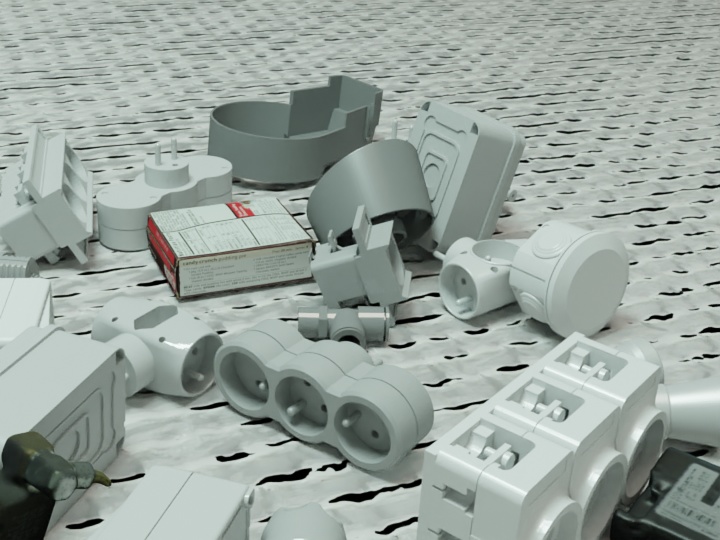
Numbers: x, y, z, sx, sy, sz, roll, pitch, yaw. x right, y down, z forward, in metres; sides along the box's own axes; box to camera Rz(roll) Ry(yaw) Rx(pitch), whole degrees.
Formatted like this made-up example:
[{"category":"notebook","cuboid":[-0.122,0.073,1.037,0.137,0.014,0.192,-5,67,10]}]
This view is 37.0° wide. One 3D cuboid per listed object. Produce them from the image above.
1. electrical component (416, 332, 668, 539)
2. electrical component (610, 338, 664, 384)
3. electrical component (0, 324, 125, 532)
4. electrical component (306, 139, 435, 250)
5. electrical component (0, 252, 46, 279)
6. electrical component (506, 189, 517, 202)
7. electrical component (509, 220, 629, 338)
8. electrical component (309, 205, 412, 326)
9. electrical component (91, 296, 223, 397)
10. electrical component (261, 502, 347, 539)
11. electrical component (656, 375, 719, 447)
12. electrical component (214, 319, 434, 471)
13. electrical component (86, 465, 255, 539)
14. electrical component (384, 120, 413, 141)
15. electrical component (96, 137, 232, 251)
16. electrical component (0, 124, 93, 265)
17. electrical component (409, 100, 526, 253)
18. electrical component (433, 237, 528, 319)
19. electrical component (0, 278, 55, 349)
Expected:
[{"category":"electrical component","cuboid":[0.098,0.108,0.557,0.062,0.089,0.150,22,32,32]},{"category":"electrical component","cuboid":[0.167,0.068,0.700,0.046,0.040,0.040,-11,30,-16]},{"category":"electrical component","cuboid":[-0.179,0.088,0.576,0.057,0.078,0.113,14,29,14]},{"category":"electrical component","cuboid":[0.008,-0.049,0.838,0.099,0.099,0.064,-10,69,-25]},{"category":"electrical component","cuboid":[-0.261,0.008,0.760,0.081,0.043,0.043,5,27,2]},{"category":"electrical component","cuboid":[0.109,-0.080,0.980,0.040,0.040,0.078,-22,36,-40]},{"category":"electrical component","cuboid":[0.152,0.006,0.776,0.080,0.080,0.051,-16,28,-33]},{"category":"electrical component","cuboid":[0.000,0.000,0.781,0.064,0.081,0.042,-15,24,15]},{"category":"electrical component","cuboid":[-0.141,0.055,0.682,0.077,0.043,0.079,19,32,28]},{"category":"electrical component","cuboid":[-0.028,0.146,0.519,0.043,0.043,0.062,3,28,-1]},{"category":"electrical component","cuboid":[0.191,0.087,0.663,0.065,0.044,0.044,-1,27,3]},{"category":"electrical component","cuboid":[-0.015,0.068,0.663,0.138,0.052,0.074,19,31,28]},{"category":"electrical component","cuboid":[-0.090,0.138,0.506,0.061,0.061,0.096,10,28,13]},{"category":"electrical component","cuboid":[0.036,-0.096,0.962,0.066,0.076,0.047,24,33,34]},{"category":"electrical component","cuboid":[-0.162,-0.074,0.899,0.052,0.073,0.138,20,31,29]},{"category":"electrical component","cuboid":[-0.252,-0.057,0.859,0.063,0.078,0.121,-28,30,2]},{"category":"electrical component","cuboid":[0.077,-0.074,0.879,0.057,0.113,0.078,6,20,-40]},{"category":"electrical component","cuboid":[0.090,-0.001,0.819,0.077,0.044,0.079,-18,33,-35]},{"category":"electrical component","cuboid":[-0.218,0.046,0.670,0.061,0.061,0.096,0,27,-7]}]
